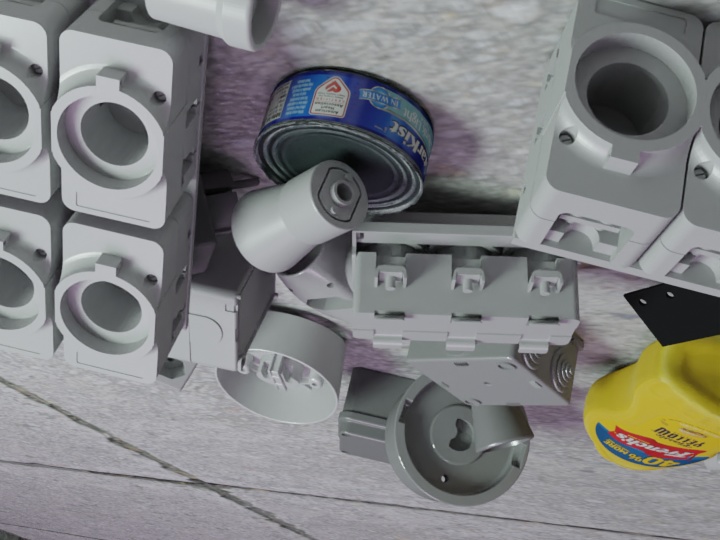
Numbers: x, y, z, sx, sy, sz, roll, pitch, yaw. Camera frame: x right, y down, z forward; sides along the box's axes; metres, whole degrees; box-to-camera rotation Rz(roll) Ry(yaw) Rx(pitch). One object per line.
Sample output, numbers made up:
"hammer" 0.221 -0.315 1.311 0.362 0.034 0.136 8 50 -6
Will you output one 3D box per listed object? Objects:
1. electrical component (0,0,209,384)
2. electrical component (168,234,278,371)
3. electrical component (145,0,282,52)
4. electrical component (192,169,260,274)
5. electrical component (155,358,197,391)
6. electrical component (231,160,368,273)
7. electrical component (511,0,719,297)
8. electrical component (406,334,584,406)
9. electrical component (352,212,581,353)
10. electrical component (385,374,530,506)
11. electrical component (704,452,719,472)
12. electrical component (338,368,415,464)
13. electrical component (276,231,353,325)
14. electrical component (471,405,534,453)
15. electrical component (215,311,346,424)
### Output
"electrical component" -0.137 -0.038 0.515 0.105 0.060 0.186 13 126 3
"electrical component" -0.089 0.007 0.670 0.061 0.096 0.061 11 127 8
"electrical component" -0.059 -0.114 0.438 0.046 0.040 0.040 16 158 9
"electrical component" -0.092 -0.036 0.611 0.077 0.065 0.047 -10 164 -19
"electrical component" -0.135 0.029 0.778 0.047 0.083 0.075 27 -168 -27
"electrical component" -0.027 -0.028 0.523 0.044 0.044 0.065 28 149 -30
"electrical component" 0.145 -0.042 0.416 0.150 0.089 0.061 14 157 0
"electrical component" 0.090 0.056 0.725 0.100 0.048 0.100 -5 150 38
"electrical component" 0.056 0.007 0.586 0.121 0.063 0.078 2 157 1
"electrical component" 0.071 0.130 0.840 0.108 0.108 0.060 18 163 -9
"electrical component" 0.276 0.130 0.787 0.077 0.047 0.066 -6 149 40
"electrical component" 0.040 0.132 0.919 0.113 0.057 0.078 13 157 4
"electrical component" 0.000 0.000 0.657 0.079 0.043 0.077 -7 150 39
"electrical component" 0.098 0.098 0.794 0.044 0.065 0.044 -14 164 -4
"electrical component" -0.060 0.074 0.834 0.099 0.064 0.099 12 157 5
